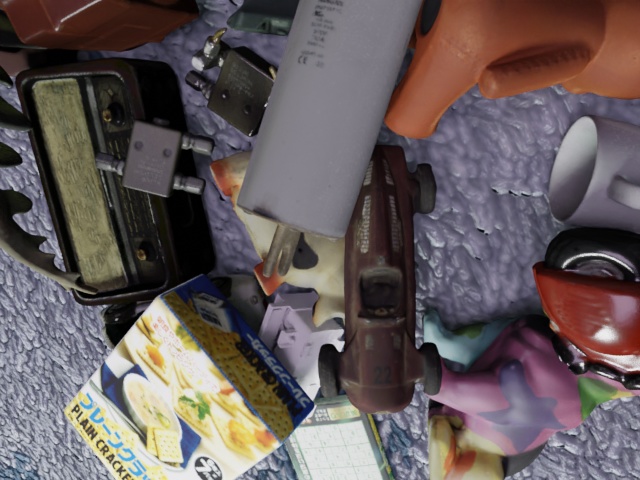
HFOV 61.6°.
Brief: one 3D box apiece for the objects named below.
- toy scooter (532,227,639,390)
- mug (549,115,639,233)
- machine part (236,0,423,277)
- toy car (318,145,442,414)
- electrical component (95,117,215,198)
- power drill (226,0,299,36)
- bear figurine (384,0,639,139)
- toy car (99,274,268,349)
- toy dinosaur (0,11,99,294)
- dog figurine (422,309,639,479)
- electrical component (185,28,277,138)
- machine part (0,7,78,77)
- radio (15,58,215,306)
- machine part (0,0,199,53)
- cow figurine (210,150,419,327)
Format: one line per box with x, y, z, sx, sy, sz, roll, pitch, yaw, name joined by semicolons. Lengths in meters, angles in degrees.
0.227;0.067;0.340;0.184;0.075;0.135;11;107;34;toy scooter
0.235;-0.041;0.381;0.107;0.109;0.080;9;105;1;mug
0.006;-0.090;0.349;0.079;0.079;0.243;20;96;10;machine part
0.044;0.026;0.399;0.089;0.053;0.202;1;85;4;toy car
-0.140;-0.071;0.454;0.094;0.021;0.063;13;101;-5;electrical component
0.005;-0.252;0.393;0.232;0.086;0.207;9;115;13;power drill
0.158;-0.136;0.379;0.196;0.132;0.120;5;74;-15;bear figurine
-0.145;0.085;0.565;0.202;0.056;0.073;-13;110;22;toy car
-0.302;-0.156;0.379;0.105;0.198;0.471;-37;73;30;toy dinosaur
0.196;0.128;0.446;0.219;0.108;0.191;-3;106;15;dog figurine
-0.068;-0.134;0.467;0.102;0.045;0.078;41;121;0;electrical component
-0.280;-0.244;0.496;0.180;0.056;0.179;6;110;15;machine part
-0.191;-0.054;0.520;0.131;0.073;0.229;-4;106;18;radio
-0.179;-0.246;0.384;0.087;0.201;0.201;-18;101;20;machine part
-0.001;-0.001;0.469;0.127;0.085;0.195;-26;86;-2;cow figurine
